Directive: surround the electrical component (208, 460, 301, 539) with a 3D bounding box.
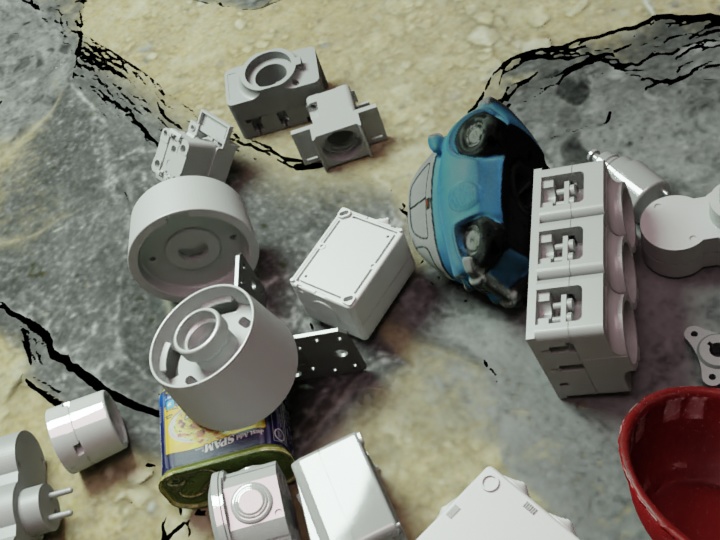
[{"bbox_3d":[-0.073,0.176,0.754,0.051,0.080,0.080,-16,52,-1],"label":"electrical component"}]

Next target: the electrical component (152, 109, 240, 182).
[{"bbox_3d":[-0.151,-0.102,0.977,0.042,0.064,0.081,33,112,34],"label":"electrical component"}]

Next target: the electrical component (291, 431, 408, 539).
[{"bbox_3d":[-0.010,0.164,0.753,0.061,0.061,0.096,-25,52,-2],"label":"electrical component"}]

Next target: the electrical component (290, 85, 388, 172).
[{"bbox_3d":[-0.021,-0.131,0.980,0.081,0.042,0.063,-17,49,4],"label":"electrical component"}]

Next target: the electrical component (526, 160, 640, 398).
[{"bbox_3d":[0.167,0.006,0.789,0.062,0.089,0.150,-8,53,23],"label":"electrical component"}]

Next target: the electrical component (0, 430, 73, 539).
[{"bbox_3d":[-0.253,0.185,0.819,0.074,0.052,0.138,-16,52,6],"label":"electrical component"}]

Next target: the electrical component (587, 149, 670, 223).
[{"bbox_3d":[0.213,-0.072,0.865,0.040,0.040,0.078,-35,53,-9],"label":"electrical component"}]

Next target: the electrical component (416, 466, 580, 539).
[{"bbox_3d":[0.091,0.191,0.711,0.100,0.048,0.100,-43,55,-14],"label":"electrical component"}]

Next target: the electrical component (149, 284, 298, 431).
[{"bbox_3d":[-0.102,0.062,0.790,0.099,0.064,0.099,-19,45,20],"label":"electrical component"}]

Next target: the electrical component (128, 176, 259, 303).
[{"bbox_3d":[-0.143,-0.031,0.907,0.108,0.108,0.060,-19,46,3],"label":"electrical component"}]

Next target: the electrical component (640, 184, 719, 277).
[{"bbox_3d":[0.280,-0.042,0.802,0.138,0.073,0.052,-9,54,11],"label":"electrical component"}]

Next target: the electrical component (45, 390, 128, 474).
[{"bbox_3d":[-0.214,0.126,0.849,0.047,0.055,0.055,-23,52,-4],"label":"electrical component"}]

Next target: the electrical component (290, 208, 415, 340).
[{"bbox_3d":[0.000,0.000,0.867,0.062,0.061,0.096,22,64,29],"label":"electrical component"}]

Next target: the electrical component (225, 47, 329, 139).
[{"bbox_3d":[-0.078,-0.170,1.016,0.089,0.055,0.050,-14,53,7],"label":"electrical component"}]
